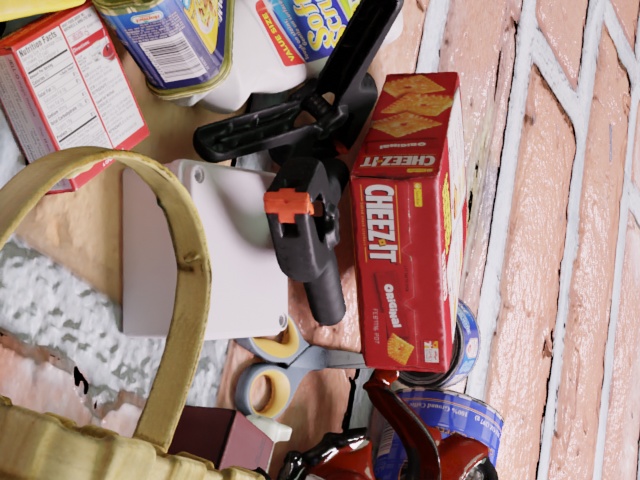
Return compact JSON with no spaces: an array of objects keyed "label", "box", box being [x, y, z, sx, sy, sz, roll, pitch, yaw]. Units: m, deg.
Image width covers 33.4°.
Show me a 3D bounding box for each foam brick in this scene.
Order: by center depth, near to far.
[{"label":"foam brick","box":[-0.072,0.152,0.680,0.053,0.051,0.078,51,47,-46]}]

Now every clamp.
[{"label":"clamp","box":[-0.005,0.001,0.700,0.171,0.039,0.120,-1,85,-77]},{"label":"clamp","box":[0.005,-0.100,0.752,0.036,0.164,0.210,51,7,12]}]

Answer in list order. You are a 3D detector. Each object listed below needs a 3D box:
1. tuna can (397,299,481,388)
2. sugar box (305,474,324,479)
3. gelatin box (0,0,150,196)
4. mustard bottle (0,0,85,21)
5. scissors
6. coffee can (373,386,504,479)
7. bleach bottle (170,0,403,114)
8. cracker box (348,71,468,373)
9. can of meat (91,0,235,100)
[{"label":"tuna can","box":[0.094,0.087,0.924,0.033,0.086,0.086,3,86,-56]},{"label":"sugar box","box":[-0.002,0.258,0.716,0.093,0.048,0.176,31,75,-21]},{"label":"gelatin box","box":[-0.142,-0.081,0.600,0.073,0.030,0.089,-49,127,-47]},{"label":"mustard bottle","box":[-0.176,-0.204,0.524,0.096,0.058,0.191,-30,114,-52]},{"label":"scissors","box":[-0.010,0.107,0.818,0.201,0.016,0.096,39,57,-51]},{"label":"coffee can","box":[0.093,0.208,0.897,0.102,0.103,0.140,50,47,-45]},{"label":"bleach bottle","box":[-0.027,-0.148,0.765,0.250,0.068,0.102,-44,125,-48]},{"label":"cracker box","box":[0.074,-0.022,0.846,0.213,0.072,0.164,-68,155,-60]},{"label":"can of meat","box":[-0.091,-0.150,0.632,0.084,0.057,0.102,58,27,-58]}]
